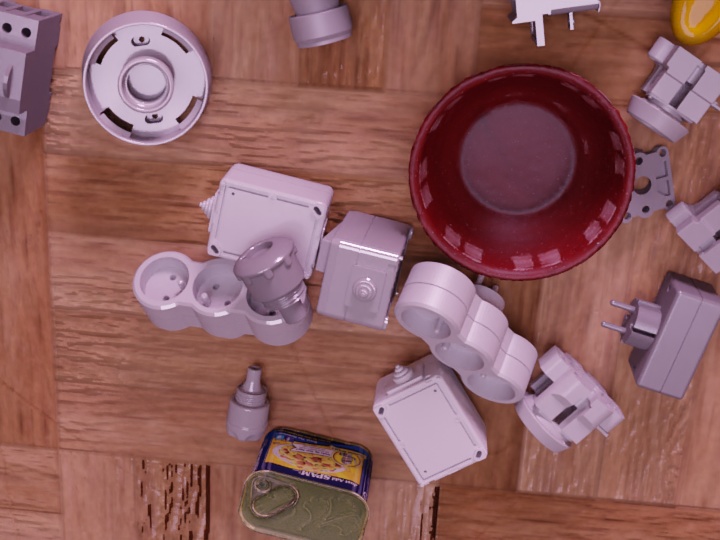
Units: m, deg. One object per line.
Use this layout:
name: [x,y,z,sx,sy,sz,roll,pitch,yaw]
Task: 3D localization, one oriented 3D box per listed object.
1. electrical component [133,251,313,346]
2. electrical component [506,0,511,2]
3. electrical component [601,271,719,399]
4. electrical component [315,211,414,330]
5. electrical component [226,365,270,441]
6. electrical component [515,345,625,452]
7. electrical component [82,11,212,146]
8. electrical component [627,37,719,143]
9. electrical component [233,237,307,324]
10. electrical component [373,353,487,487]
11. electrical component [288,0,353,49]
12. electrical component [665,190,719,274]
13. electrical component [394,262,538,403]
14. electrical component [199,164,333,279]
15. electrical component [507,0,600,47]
electrical component: [-0.105,0.030,0.853,0.138,0.052,0.073,7,152,11]
electrical component: [0.144,-0.271,0.675,0.186,0.060,0.105,-40,103,-12]
electrical component: [0.225,0.044,0.829,0.076,0.047,0.083,18,110,-1]
electrical component: [0.000,0.000,0.809,0.061,0.096,0.061,14,111,4]
electrical component: [-0.091,0.109,0.890,0.035,0.035,0.061,11,108,2]
electrical component: [0.161,0.107,0.854,0.078,0.058,0.057,43,105,-10]
electrical component: [-0.160,-0.142,0.804,0.099,0.064,0.099,-3,108,-8]
electrical component: [0.225,-0.125,0.771,0.066,0.048,0.055,33,102,-6]
electrical component: [-0.059,0.010,0.781,0.048,0.048,0.062,-21,115,12]
electrical component: [0.054,0.111,0.862,0.062,0.061,0.096,-28,105,14]
electrical component: [-0.031,-0.191,0.771,0.045,0.045,0.055,-11,109,9]
electrical component: [0.271,-0.036,0.798,0.066,0.048,0.055,44,115,-10]
electrical component: [0.089,0.036,0.829,0.052,0.073,0.138,-8,138,46]
electrical component: [-0.073,-0.041,0.820,0.096,0.061,0.061,14,110,0]
electrical component: [0.134,-0.202,0.754,0.064,0.042,0.081,-7,109,4]
